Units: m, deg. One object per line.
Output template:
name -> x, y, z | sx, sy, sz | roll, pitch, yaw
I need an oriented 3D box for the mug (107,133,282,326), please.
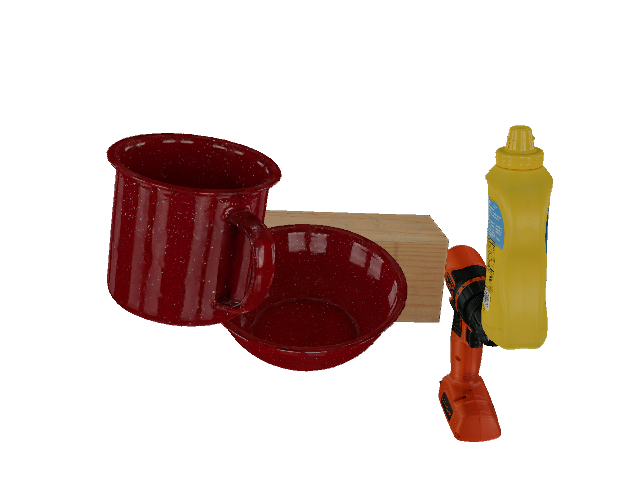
mug -> -0.065, -0.001, 0.575 | 0.093, 0.081, 0.117 | -12, 30, -43

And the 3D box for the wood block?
wood block -> 0.013, 0.025, 1.065 | 0.206, 0.091, 0.090 | 2, 17, -8

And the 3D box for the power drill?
power drill -> 0.167, 0.118, 1.145 | 0.057, 0.188, 0.184 | -1, 24, -4

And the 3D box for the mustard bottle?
mustard bottle -> 0.174, -0.007, 0.948 | 0.058, 0.192, 0.096 | -1, 19, 3

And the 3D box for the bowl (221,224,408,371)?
bowl -> -0.012, 0.054, 0.859 | 0.162, 0.055, 0.162 | 1, 37, -1
